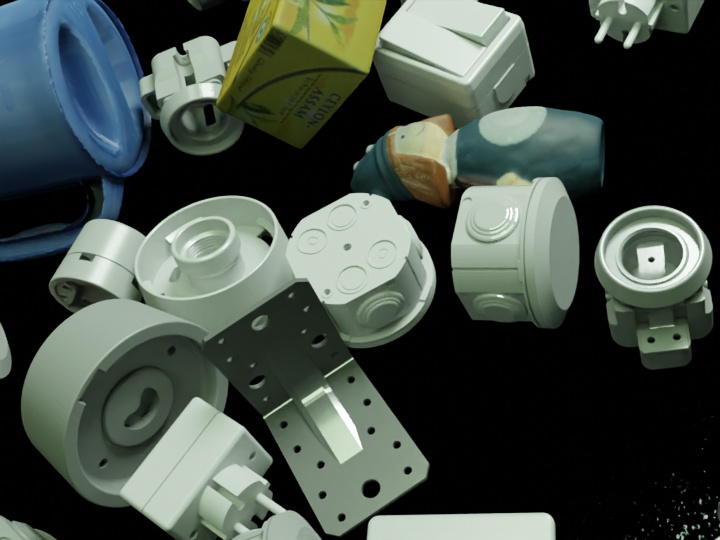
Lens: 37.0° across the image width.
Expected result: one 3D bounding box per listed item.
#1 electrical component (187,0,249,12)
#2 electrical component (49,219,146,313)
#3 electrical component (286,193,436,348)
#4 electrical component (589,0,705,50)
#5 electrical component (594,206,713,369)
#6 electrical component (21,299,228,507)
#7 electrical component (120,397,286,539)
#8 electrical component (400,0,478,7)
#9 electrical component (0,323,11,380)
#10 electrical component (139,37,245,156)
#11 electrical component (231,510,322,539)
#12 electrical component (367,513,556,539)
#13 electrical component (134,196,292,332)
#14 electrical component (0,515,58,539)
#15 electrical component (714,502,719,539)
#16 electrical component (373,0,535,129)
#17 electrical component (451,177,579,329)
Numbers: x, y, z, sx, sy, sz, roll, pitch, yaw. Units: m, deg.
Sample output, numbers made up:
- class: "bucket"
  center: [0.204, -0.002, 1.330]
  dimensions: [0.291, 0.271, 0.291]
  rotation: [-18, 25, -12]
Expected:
- class: "electrical component"
  center: [-0.093, -0.226, 0.802]
  dimensions: [0.077, 0.043, 0.079]
  rotation: [-41, 55, -9]
- class: "electrical component"
  center: [-0.159, 0.001, 0.673]
  dimensions: [0.055, 0.055, 0.047]
  rotation: [6, 57, 22]
- class: "electrical component"
  center: [0.000, 0.000, 0.619]
  dimensions: [0.080, 0.051, 0.080]
  rotation: [-9, 56, 14]
- class: "electrical component"
  center: [0.171, -0.168, 0.669]
  dimensions: [0.066, 0.047, 0.076]
  rotation: [19, 67, 28]
- class: "electrical component"
  center: [0.153, 0.004, 0.559]
  dimensions: [0.058, 0.057, 0.078]
  rotation: [-8, 56, 14]
- class: "electrical component"
  center: [-0.133, 0.068, 0.590]
  dimensions: [0.060, 0.108, 0.108]
  rotation: [24, 69, 37]
- class: "electrical component"
  center: [-0.073, 0.119, 0.570]
  dimensions: [0.077, 0.047, 0.065]
  rotation: [27, 70, 31]
- class: "electrical component"
  center: [0.054, -0.201, 0.729]
  dimensions: [0.047, 0.055, 0.055]
  rotation: [0, 59, 15]
- class: "electrical component"
  center: [-0.259, 0.043, 0.665]
  dimensions: [0.051, 0.080, 0.080]
  rotation: [-32, 54, 4]
- class: "electrical component"
  center: [-0.108, -0.115, 0.728]
  dimensions: [0.078, 0.058, 0.057]
  rotation: [-21, 51, 6]
- class: "electrical component"
  center: [-0.040, 0.160, 0.513]
  dimensions: [0.051, 0.080, 0.080]
  rotation: [-23, 54, 10]
- class: "electrical component"
  center: [0.049, 0.163, 0.497]
  dimensions: [0.100, 0.048, 0.099]
  rotation: [-5, 57, 16]
- class: "electrical component"
  center: [-0.086, 0.005, 0.653]
  dimensions: [0.099, 0.064, 0.099]
  rotation: [-10, 42, 10]
- class: "electrical component"
  center: [-0.197, 0.173, 0.576]
  dimensions: [0.080, 0.051, 0.080]
  rotation: [-9, 56, 14]
- class: "electrical component"
  center: [0.172, 0.140, 0.465]
  dimensions: [0.057, 0.058, 0.078]
  rotation: [-32, 54, -6]
- class: "electrical component"
  center: [0.053, -0.137, 0.683]
  dimensions: [0.096, 0.061, 0.061]
  rotation: [28, 71, 32]
- class: "electrical component"
  center: [0.085, -0.009, 0.578]
  dimensions: [0.051, 0.080, 0.080]
  rotation: [0, 59, 26]
